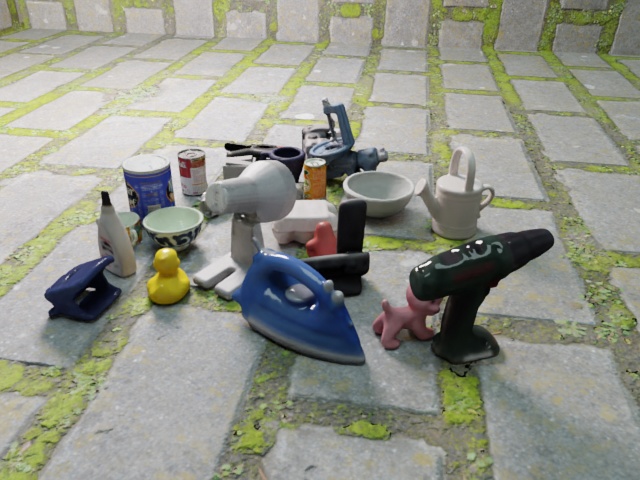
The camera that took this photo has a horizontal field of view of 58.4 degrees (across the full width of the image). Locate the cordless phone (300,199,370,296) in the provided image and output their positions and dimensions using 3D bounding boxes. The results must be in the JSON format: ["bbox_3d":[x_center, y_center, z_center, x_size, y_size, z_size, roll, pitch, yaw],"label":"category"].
[{"bbox_3d":[0.020,0.007,1.047,0.148,0.185,0.094,-7,31,-14],"label":"cordless phone"}]

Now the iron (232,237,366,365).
[{"bbox_3d":[-0.027,0.093,0.942,0.257,0.141,0.119,23,37,32],"label":"iron"}]

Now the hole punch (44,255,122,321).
[{"bbox_3d":[-0.421,0.078,1.006,0.101,0.091,0.109,8,31,13],"label":"hole punch"}]

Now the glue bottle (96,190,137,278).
[{"bbox_3d":[-0.394,-0.015,1.085,0.077,0.173,0.037,19,35,28],"label":"glue bottle"}]

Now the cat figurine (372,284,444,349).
[{"bbox_3d":[0.154,0.107,0.948,0.128,0.118,0.067,-12,33,-21],"label":"cat figurine"}]

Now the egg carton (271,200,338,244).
[{"bbox_3d":[-0.031,-0.039,1.240,0.150,0.069,0.107,-2,30,-5],"label":"egg carton"}]

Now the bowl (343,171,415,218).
[{"bbox_3d":[0.136,-0.098,1.340,0.167,0.075,0.167,1,30,0],"label":"bowl"}]

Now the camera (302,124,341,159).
[{"bbox_3d":[0.019,-0.269,1.603,0.137,0.101,0.143,-3,31,-7],"label":"camera"}]

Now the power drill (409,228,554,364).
[{"bbox_3d":[0.247,0.086,0.897,0.230,0.208,0.075,-9,32,-16],"label":"power drill"}]

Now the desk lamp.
[{"bbox_3d":[-0.141,-0.031,1.079,0.117,0.214,0.204,19,35,28],"label":"desk lamp"}]

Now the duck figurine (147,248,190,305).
[{"bbox_3d":[-0.280,0.059,1.047,0.077,0.086,0.104,0,30,-1],"label":"duck figurine"}]

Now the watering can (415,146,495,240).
[{"bbox_3d":[0.294,-0.105,1.239,0.173,0.194,0.100,-17,35,-28],"label":"watering can"}]

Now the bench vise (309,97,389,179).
[{"bbox_3d":[0.068,-0.253,1.460,0.207,0.220,0.121,-1,30,-2],"label":"bench vise"}]

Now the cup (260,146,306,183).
[{"bbox_3d":[-0.095,-0.181,1.456,0.117,0.095,0.092,8,31,12],"label":"cup"}]

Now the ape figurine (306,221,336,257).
[{"bbox_3d":[0.011,0.004,1.145,0.078,0.092,0.076,1,30,0],"label":"ape figurine"}]
